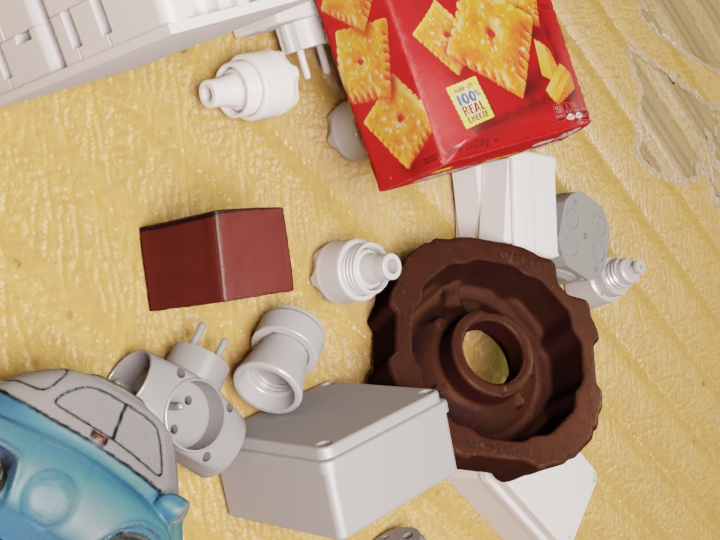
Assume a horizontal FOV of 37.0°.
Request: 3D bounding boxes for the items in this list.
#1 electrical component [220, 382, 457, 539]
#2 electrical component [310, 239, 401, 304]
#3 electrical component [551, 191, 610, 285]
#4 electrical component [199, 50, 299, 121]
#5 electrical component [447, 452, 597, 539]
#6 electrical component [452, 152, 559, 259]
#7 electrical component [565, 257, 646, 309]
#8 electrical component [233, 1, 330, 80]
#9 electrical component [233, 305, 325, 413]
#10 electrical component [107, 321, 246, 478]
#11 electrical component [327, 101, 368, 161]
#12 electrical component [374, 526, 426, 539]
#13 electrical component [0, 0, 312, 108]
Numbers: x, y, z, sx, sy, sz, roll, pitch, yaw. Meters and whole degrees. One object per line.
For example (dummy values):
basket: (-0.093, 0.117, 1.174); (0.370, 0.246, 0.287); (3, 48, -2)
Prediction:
electrical component: (-0.015, 0.114, 0.665); (0.109, 0.109, 0.056); (-20, 103, -43)
electrical component: (0.000, 0.000, 0.722); (0.043, 0.062, 0.043); (6, 82, -43)
electrical component: (0.166, -0.026, 0.891); (0.080, 0.051, 0.080); (6, 82, -43)
electrical component: (-0.072, -0.115, 0.679); (0.062, 0.043, 0.043); (-19, 99, -42)
electrical component: (0.125, 0.156, 0.829); (0.113, 0.057, 0.078); (49, 55, -29)
electrical component: (0.111, -0.041, 0.832); (0.061, 0.062, 0.096); (3, 84, -43)
electrical component: (0.210, 0.008, 0.916); (0.040, 0.078, 0.040); (12, 68, -31)
electrical component: (-0.039, -0.165, 0.713); (0.083, 0.047, 0.075); (-25, 103, -42)
electrical component: (-0.050, 0.055, 0.675); (0.045, 0.045, 0.055); (53, 37, -26)
electrical component: (-0.101, 0.069, 0.631); (0.077, 0.044, 0.079); (42, 59, -33)
electrical component: (0.010, -0.099, 0.742); (0.043, 0.062, 0.043); (5, 82, -43)
electrical component: (0.033, 0.212, 0.744); (0.045, 0.045, 0.055); (-36, 110, -40)
electrical component: (-0.116, -0.137, 0.539); (0.105, 0.186, 0.060); (-28, 105, -42)
